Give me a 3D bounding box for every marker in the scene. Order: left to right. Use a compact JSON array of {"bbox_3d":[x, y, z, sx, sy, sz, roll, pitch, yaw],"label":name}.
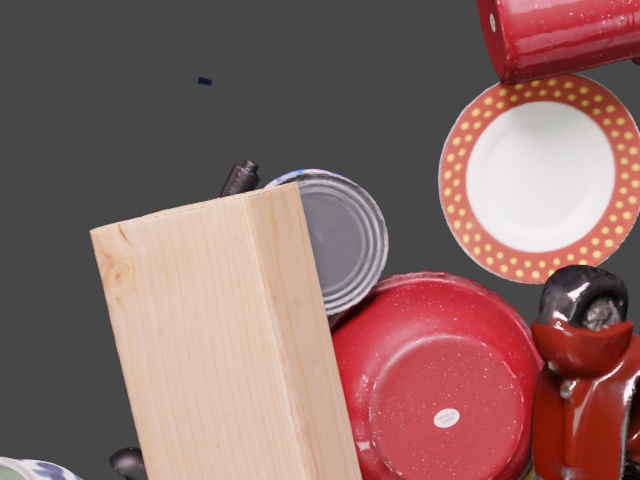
[{"bbox_3d":[-0.070,0.006,0.636,0.020,0.020,0.121,29,95,-10],"label":"marker"}]

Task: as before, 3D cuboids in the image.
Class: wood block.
[{"bbox_3d":[-0.043,0.081,0.578,0.091,0.090,0.206,-11,95,18],"label":"wood block"}]

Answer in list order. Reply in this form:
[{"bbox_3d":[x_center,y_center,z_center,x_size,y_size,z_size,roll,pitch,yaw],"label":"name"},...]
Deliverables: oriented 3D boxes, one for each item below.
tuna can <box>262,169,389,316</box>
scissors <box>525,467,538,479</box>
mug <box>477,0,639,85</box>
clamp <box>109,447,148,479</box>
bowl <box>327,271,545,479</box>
[{"bbox_3d":[-0.004,0.001,0.636,0.086,0.034,0.086,-1,99,-6],"label":"tuna can"},{"bbox_3d":[0.038,0.144,0.671,0.201,0.016,0.096,10,95,-8],"label":"scissors"},{"bbox_3d":[0.133,-0.146,0.607,0.081,0.093,0.117,-13,67,3],"label":"mug"},{"bbox_3d":[-0.034,0.199,0.661,0.210,0.036,0.164,-6,99,-3],"label":"clamp"},{"bbox_3d":[0.069,0.100,0.636,0.162,0.055,0.162,0,89,-8],"label":"bowl"}]
